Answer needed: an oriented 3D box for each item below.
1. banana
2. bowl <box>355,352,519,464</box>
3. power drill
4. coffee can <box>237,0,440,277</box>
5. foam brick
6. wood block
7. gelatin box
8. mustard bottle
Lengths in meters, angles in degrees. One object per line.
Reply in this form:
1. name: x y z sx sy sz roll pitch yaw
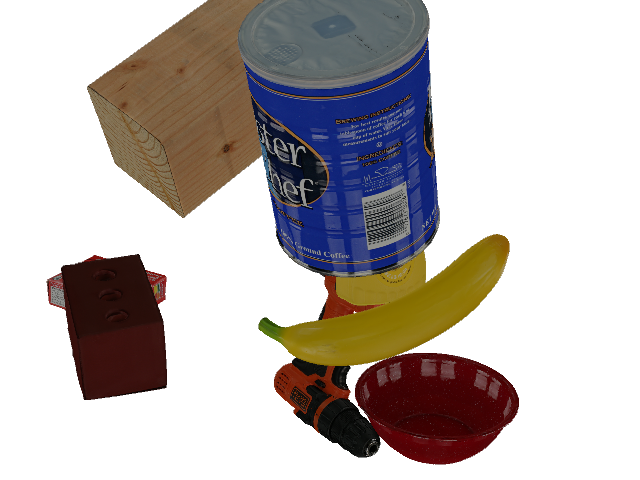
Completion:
1. banana: 0.057 0.048 0.767 0.197 0.070 0.037 -18 -35 -9
2. bowl: 0.114 0.174 1.064 0.162 0.055 0.162 1 24 0
3. power drill: 0.030 0.139 1.250 0.057 0.188 0.185 13 12 -42
4. coffee can: 0.015 -0.064 0.612 0.103 0.140 0.103 -5 42 5
5. foam brick: -0.130 0.054 0.669 0.053 0.051 0.078 -9 35 -18
6. wood block: -0.065 -0.127 0.834 0.090 0.205 0.091 37 -25 28
7. gelatin box: -0.204 0.047 1.023 0.089 0.030 0.073 15 25 23
8. mustard bottle: 0.064 -0.035 1.076 0.096 0.192 0.058 -8 18 -28
